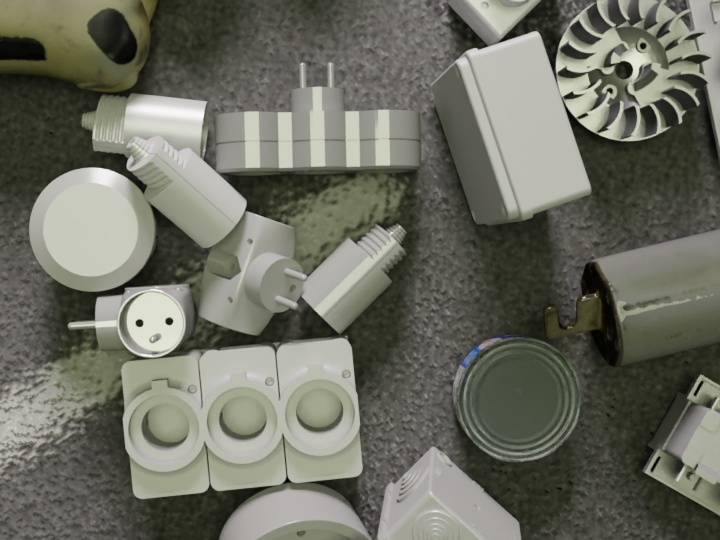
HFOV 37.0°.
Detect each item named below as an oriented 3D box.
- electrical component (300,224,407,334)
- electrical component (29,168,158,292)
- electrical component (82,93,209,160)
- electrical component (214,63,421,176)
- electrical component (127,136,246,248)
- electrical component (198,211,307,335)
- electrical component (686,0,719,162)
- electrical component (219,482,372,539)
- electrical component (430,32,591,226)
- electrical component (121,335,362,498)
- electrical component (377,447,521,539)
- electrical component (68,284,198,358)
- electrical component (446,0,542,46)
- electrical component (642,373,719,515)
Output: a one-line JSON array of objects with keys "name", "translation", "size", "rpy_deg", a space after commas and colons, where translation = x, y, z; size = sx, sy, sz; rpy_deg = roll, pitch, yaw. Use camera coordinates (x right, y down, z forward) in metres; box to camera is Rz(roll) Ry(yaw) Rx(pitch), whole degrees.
[{"name": "electrical component", "translation": [0.000, 0.000, 0.731], "size": [0.081, 0.043, 0.043], "rpy_deg": [-45, 93, -2]}, {"name": "electrical component", "translation": [-0.175, -0.026, 0.716], "size": [0.080, 0.051, 0.080], "rpy_deg": [0, 91, -4]}, {"name": "electrical component", "translation": [-0.145, -0.096, 0.720], "size": [0.081, 0.043, 0.043], "rpy_deg": [6, 91, -3]}, {"name": "electrical component", "translation": [-0.028, -0.102, 0.722], "size": [0.138, 0.052, 0.073], "rpy_deg": [-1, 91, -3]}, {"name": "electrical component", "translation": [-0.117, -0.056, 0.694], "size": [0.043, 0.043, 0.081], "rpy_deg": [-48, 117, -1]}, {"name": "electrical component", "translation": [-0.064, 0.005, 0.714], "size": [0.043, 0.079, 0.077], "rpy_deg": [19, 90, -46]}, {"name": "electrical component", "translation": [0.278, -0.141, 0.735], "size": [0.079, 0.063, 0.121], "rpy_deg": [-13, 92, -3]}, {"name": "electrical component", "translation": [-0.044, 0.192, 0.717], "size": [0.108, 0.060, 0.108], "rpy_deg": [-6, 116, -13]}, {"name": "electrical component", "translation": [0.096, -0.088, 0.703], "size": [0.056, 0.109, 0.108], "rpy_deg": [-19, 92, -5]}, {"name": "electrical component", "translation": [-0.077, 0.096, 0.719], "size": [0.150, 0.062, 0.089], "rpy_deg": [-5, 92, -3]}, {"name": "electrical component", "translation": [0.062, 0.172, 0.712], "size": [0.100, 0.099, 0.048], "rpy_deg": [42, 102, -3]}, {"name": "electrical component", "translation": [-0.150, 0.033, 0.706], "size": [0.079, 0.077, 0.044], "rpy_deg": [-3, 91, -3]}, {"name": "electrical component", "translation": [0.101, -0.193, 0.716], "size": [0.066, 0.077, 0.047], "rpy_deg": [-44, 93, -2]}, {"name": "electrical component", "translation": [0.271, 0.137, 0.741], "size": [0.121, 0.063, 0.078], "rpy_deg": [30, 89, -4]}]
